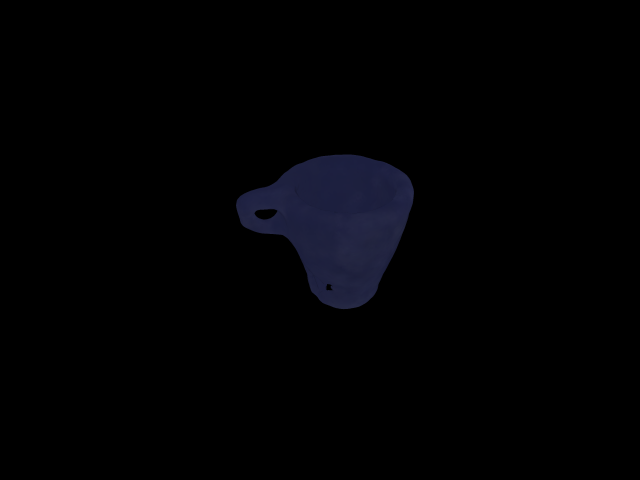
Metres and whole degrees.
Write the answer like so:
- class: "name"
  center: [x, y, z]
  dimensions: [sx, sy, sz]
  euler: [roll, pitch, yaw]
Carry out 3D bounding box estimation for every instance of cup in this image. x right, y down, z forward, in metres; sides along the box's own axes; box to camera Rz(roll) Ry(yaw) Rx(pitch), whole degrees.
- class: "cup"
  center: [0.004, 0.001, 0.400]
  dimensions: [0.118, 0.095, 0.091]
  euler: [-5, 35, -7]
